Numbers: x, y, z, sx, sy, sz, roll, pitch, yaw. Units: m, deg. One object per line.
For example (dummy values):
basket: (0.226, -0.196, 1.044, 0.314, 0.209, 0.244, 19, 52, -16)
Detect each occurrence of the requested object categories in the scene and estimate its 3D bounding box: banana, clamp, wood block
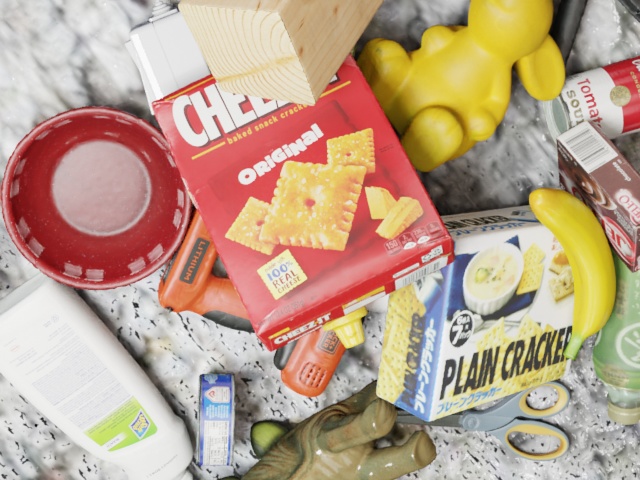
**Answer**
banana: (0.226, 0.019, 0.929, 0.069, 0.037, 0.197, -47, 132, -30)
clamp: (0.235, -0.233, 0.948, 0.120, 0.039, 0.171, -27, 102, -10)
wood block: (-0.004, -0.210, 0.810, 0.206, 0.091, 0.090, -59, 145, -27)

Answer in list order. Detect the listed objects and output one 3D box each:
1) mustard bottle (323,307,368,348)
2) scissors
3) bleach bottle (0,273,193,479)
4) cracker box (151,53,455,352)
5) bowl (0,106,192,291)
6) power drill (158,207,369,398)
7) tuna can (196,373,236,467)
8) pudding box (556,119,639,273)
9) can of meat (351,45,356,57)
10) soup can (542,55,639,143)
mustard bottle: (-0.006, 0.001, 0.913, 0.096, 0.058, 0.191, -23, 88, 3)
scissors: (0.163, 0.164, 1.058, 0.201, 0.016, 0.096, 20, 100, -12)
bleach bottle: (-0.205, 0.150, 0.982, 0.102, 0.068, 0.250, -34, 109, 4)
cracker box: (-0.015, -0.045, 0.833, 0.164, 0.072, 0.214, -26, 72, -2)
bowl: (-0.193, -0.040, 0.935, 0.162, 0.055, 0.162, -2, 105, -7)
power drill: (-0.039, 0.032, 0.974, 0.187, 0.057, 0.184, 25, 93, -12)
tuna can: (-0.097, 0.166, 0.988, 0.033, 0.086, 0.086, 2, 105, -7)
pudding box: (0.251, -0.037, 0.922, 0.039, 0.113, 0.090, -30, 150, -2)
can of meat: (-0.019, -0.156, 0.927, 0.084, 0.057, 0.102, 13, 104, -13)
soup can: (0.261, -0.125, 0.967, 0.102, 0.068, 0.068, -17, 106, -2)
